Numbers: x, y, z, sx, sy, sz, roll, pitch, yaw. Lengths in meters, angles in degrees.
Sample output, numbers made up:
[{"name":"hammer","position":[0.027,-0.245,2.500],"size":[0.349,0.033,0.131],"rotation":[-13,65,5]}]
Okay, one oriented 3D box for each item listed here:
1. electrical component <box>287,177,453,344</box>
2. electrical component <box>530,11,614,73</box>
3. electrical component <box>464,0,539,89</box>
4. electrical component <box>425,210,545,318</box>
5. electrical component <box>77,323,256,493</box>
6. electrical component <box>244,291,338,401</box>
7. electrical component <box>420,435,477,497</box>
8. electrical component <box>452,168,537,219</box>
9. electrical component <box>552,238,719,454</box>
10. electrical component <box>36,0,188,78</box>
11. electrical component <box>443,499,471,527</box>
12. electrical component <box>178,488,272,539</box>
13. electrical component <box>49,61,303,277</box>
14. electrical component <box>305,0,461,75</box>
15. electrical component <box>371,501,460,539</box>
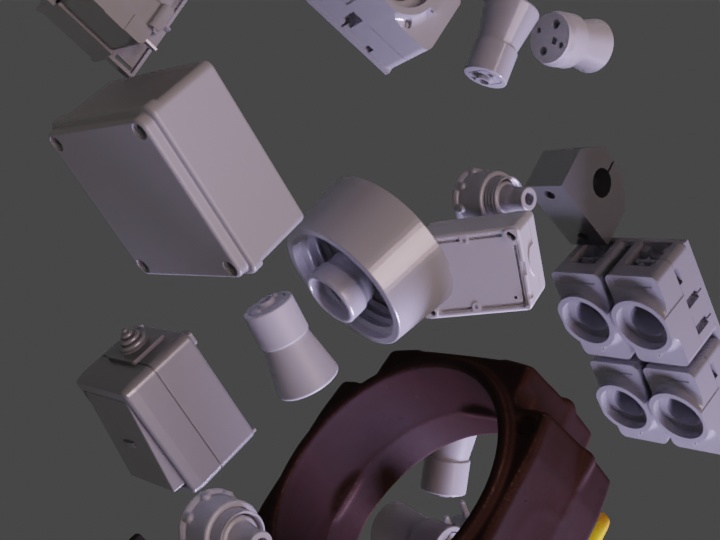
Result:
[{"name":"electrical component","position":[0.000,0.000,0.701],"size":[0.060,0.108,0.108],"rotation":[-44,119,-23]},{"name":"electrical component","position":[0.172,-0.185,0.875],"size":[0.055,0.045,0.045],"rotation":[-1,93,-40]},{"name":"electrical component","position":[0.106,-0.173,0.822],"size":[0.044,0.044,0.065],"rotation":[29,79,-38]},{"name":"electrical component","position":[0.082,-0.005,0.786],"size":[0.061,0.096,0.061],"rotation":[-40,121,-63]},{"name":"electrical component","position":[-0.119,0.077,0.629],"size":[0.061,0.062,0.096],"rotation":[-45,119,-30]},{"name":"electrical component","position":[-0.048,0.047,0.704],"size":[0.044,0.044,0.065],"rotation":[-38,111,-33]},{"name":"electrical component","position":[0.066,0.137,0.806],"size":[0.044,0.044,0.065],"rotation":[5,94,-41]},{"name":"electrical component","position":[0.104,-0.054,0.813],"size":[0.048,0.062,0.048],"rotation":[-3,95,-41]},{"name":"electrical component","position":[0.246,0.066,0.913],"size":[0.060,0.105,0.186],"rotation":[-43,118,-30]},{"name":"electrical component","position":[-0.121,-0.182,0.612],"size":[0.079,0.063,0.121],"rotation":[43,65,-33]},{"name":"electrical component","position":[0.084,0.213,0.823],"size":[0.077,0.043,0.079],"rotation":[-35,114,-34]},{"name":"electrical component","position":[-0.079,0.164,0.668],"size":[0.048,0.062,0.048],"rotation":[-3,94,-41]},{"name":"electrical component","position":[-0.104,-0.053,0.605],"size":[0.056,0.109,0.108],"rotation":[-48,121,-31]},{"name":"electrical component","position":[-0.009,-0.230,0.679],"size":[0.186,0.060,0.105],"rotation":[40,67,-20]},{"name":"electrical component","position":[0.045,0.195,0.774],"size":[0.044,0.065,0.044],"rotation":[-3,94,-41]}]
